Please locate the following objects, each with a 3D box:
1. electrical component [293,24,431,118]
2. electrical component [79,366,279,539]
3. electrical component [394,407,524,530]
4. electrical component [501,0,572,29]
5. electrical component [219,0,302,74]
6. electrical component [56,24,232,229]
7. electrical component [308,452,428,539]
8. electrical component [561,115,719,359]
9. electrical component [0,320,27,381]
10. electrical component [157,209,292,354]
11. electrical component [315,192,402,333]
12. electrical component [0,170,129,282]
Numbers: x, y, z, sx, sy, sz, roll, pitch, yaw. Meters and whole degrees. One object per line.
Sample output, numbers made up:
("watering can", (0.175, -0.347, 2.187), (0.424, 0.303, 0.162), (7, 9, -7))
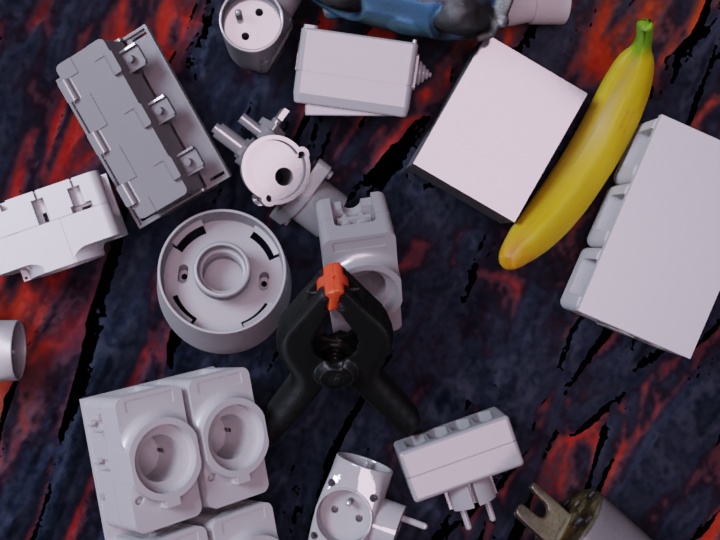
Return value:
("electrical component", (0.002, -0.136, 0.764), (0.096, 0.061, 0.061), (7, 99, -4))
("electrical component", (-0.116, 0.168, 0.742), (0.105, 0.060, 0.186), (-12, 93, -39))
("electrical component", (0.077, 0.151, 0.785), (0.083, 0.047, 0.075), (-19, 92, -3))
("electrical component", (0.121, -0.196, 0.783), (0.065, 0.044, 0.044), (-2, 92, -8))
("electrical component", (-0.066, -0.183, 0.753), (0.043, 0.077, 0.079), (30, 89, -3))
("electrical component", (-0.156, -0.099, 0.752), (0.079, 0.063, 0.121), (-28, 93, 13))
("electrical component", (0.009, 0.181, 0.779), (0.079, 0.044, 0.077), (18, 90, 10))
("electrical component", (0.219, -0.024, 0.782), (0.089, 0.062, 0.150), (23, 90, -4))
("electrical component", (-0.281, 0.039, 0.762), (0.077, 0.044, 0.079), (0, 91, -3))
("electrical component", (-0.098, 0.007, 0.775), (0.099, 0.064, 0.099), (1, 78, -5))
("electrical component", (0.000, 0.000, 0.751), (0.050, 0.055, 0.089), (-8, 130, -3))
("electrical component", (-0.216, -0.028, 0.761), (0.089, 0.050, 0.055), (-19, 92, -3))
